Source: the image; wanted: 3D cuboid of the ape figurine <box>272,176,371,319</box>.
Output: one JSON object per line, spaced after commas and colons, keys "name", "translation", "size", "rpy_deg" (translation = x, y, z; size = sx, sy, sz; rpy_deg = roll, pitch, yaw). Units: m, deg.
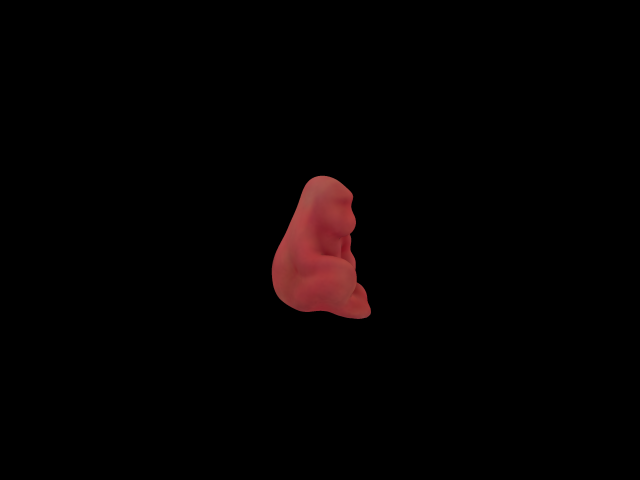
{"name": "ape figurine", "translation": [0.004, 0.001, 0.400], "size": [0.076, 0.092, 0.078], "rpy_deg": [7, 19, 21]}
